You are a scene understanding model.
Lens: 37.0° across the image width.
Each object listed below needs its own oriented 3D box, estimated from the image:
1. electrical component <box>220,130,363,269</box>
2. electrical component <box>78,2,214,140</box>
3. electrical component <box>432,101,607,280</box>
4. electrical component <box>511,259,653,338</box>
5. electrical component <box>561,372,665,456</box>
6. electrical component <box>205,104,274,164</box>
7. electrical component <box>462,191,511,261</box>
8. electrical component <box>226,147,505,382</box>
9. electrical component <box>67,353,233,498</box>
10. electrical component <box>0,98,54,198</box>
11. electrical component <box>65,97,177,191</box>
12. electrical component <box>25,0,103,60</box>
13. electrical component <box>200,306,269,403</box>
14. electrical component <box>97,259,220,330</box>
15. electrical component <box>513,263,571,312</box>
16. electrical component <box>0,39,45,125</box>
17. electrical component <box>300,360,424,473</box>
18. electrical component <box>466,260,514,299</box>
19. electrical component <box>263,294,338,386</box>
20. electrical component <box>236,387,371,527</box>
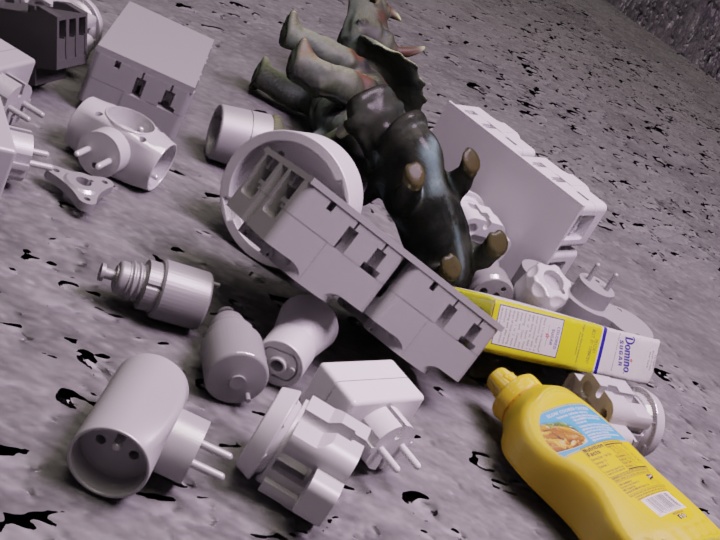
[{"bbox_3d":[-0.049,-0.059,0.854,0.108,0.108,0.060,33,19,10],"label":"electrical component"},{"bbox_3d":[-0.194,-0.182,0.986,0.089,0.061,0.150,23,25,-12],"label":"electrical component"},{"bbox_3d":[0.144,-0.074,1.081,0.060,0.105,0.186,-4,40,-50],"label":"electrical component"},{"bbox_3d":[0.209,0.028,0.991,0.138,0.073,0.052,30,25,2],"label":"electrical component"},{"bbox_3d":[0.197,0.116,0.832,0.057,0.058,0.078,12,29,-26],"label":"electrical component"},{"bbox_3d":[-0.109,-0.119,0.965,0.047,0.055,0.055,13,28,-22],"label":"electrical component"},{"bbox_3d":[0.099,-0.042,1.032,0.078,0.058,0.057,13,32,-31],"label":"electrical component"},{"bbox_3d":[0.000,0.000,0.767,0.186,0.060,0.105,37,1,-27],"label":"electrical component"},{"bbox_3d":[-0.107,0.090,0.577,0.079,0.044,0.077,26,25,-5],"label":"electrical component"},{"bbox_3d":[-0.253,-0.084,0.754,0.076,0.047,0.083,11,30,-34],"label":"electrical component"},{"bbox_3d":[-0.195,-0.095,0.840,0.077,0.044,0.079,30,24,4],"label":"electrical component"},{"bbox_3d":[-0.274,-0.223,0.989,0.078,0.058,0.057,31,28,6],"label":"electrical component"},{"bbox_3d":[-0.082,0.050,0.685,0.040,0.040,0.078,17,27,-23],"label":"electrical component"},{"bbox_3d":[-0.132,0.012,0.705,0.078,0.040,0.040,18,27,-22],"label":"electrical component"},{"bbox_3d":[0.154,0.025,0.952,0.043,0.062,0.043,16,51,-21],"label":"electrical component"},{"bbox_3d":[-0.279,-0.135,0.826,0.076,0.047,0.083,31,25,6],"label":"electrical component"},{"bbox_3d":[0.009,0.099,0.679,0.066,0.047,0.076,2,35,-44],"label":"electrical component"},{"bbox_3d":[0.109,0.011,0.955,0.045,0.045,0.055,18,27,-22],"label":"electrical component"},{"bbox_3d":[-0.045,0.050,0.726,0.044,0.044,0.065,30,29,3],"label":"electrical component"},{"bbox_3d":[-0.034,0.103,0.614,0.057,0.058,0.078,31,25,-1],"label":"electrical component"}]
